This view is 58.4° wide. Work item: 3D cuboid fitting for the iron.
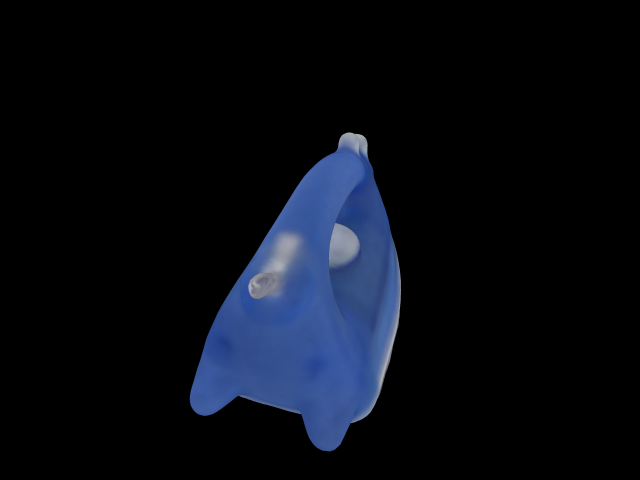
[{"bbox_3d":[0.004,0.001,0.400,0.118,0.141,0.258,11,43,13],"label":"iron"}]
